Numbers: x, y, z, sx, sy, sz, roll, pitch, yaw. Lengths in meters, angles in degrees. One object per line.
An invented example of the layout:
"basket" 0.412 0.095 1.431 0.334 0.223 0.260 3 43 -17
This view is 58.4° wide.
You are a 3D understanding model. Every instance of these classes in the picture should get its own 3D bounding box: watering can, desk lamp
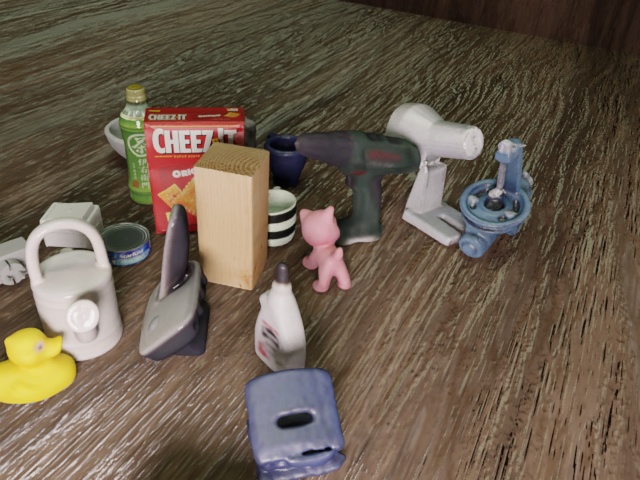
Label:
"watering can" -0.317 0.060 0.746 0.172 0.194 0.101 29 41 31
"desk lamp" 0.217 -0.133 1.071 0.118 0.214 0.202 -22 43 -33

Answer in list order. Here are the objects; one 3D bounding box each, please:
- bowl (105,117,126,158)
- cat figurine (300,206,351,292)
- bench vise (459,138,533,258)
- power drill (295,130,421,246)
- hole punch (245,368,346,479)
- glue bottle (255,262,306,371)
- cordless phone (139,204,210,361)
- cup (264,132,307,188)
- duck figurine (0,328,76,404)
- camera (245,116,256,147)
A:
"bowl" -0.372 -0.211 1.235 0.167 0.075 0.167 3 35 -2
"cat figurine" 0.009 0.003 0.933 0.067 0.118 0.127 -9 37 -19
"bench vise" 0.322 -0.098 1.026 0.121 0.220 0.208 16 36 16
"power drill" 0.062 -0.097 1.004 0.230 0.208 0.075 -10 37 -20
"hole punch" -0.028 0.210 0.654 0.109 0.091 0.101 -6 36 -15
"glue bottle" -0.051 0.098 0.740 0.077 0.173 0.037 30 42 32
"cordless phone" -0.200 0.056 0.772 0.094 0.185 0.147 -2 35 -10
"cup" -0.077 -0.164 1.183 0.092 0.095 0.117 -18 41 -29
"duck figurine" -0.363 0.148 0.708 0.105 0.086 0.077 -9 37 -19
"camera" -0.234 -0.242 1.273 0.136 0.101 0.143 27 41 29
